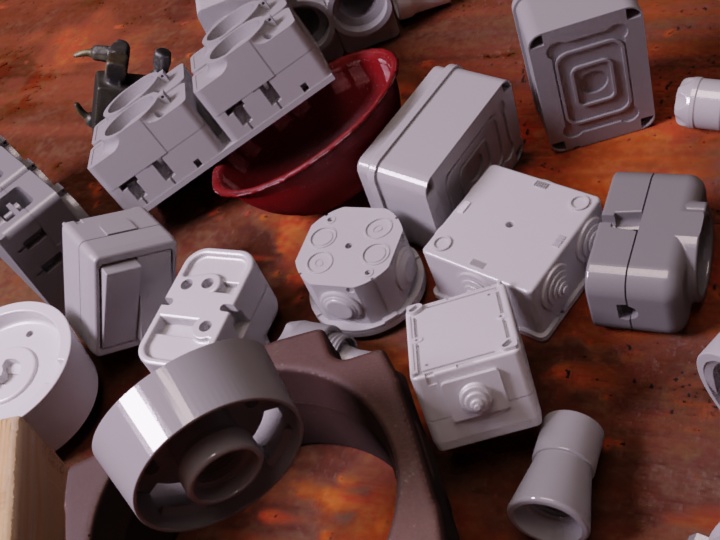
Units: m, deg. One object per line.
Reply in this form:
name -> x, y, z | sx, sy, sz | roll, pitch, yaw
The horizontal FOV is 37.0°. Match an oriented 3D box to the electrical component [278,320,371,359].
electrical component -> -0.020, 0.056, 0.676 | 0.062, 0.043, 0.043 | 7, 54, 26

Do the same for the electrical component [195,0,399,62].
electrical component -> -0.052, -0.217, 0.899 | 0.150, 0.089, 0.061 | -19, 46, 6

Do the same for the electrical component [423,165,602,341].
electrical component -> 0.100, -0.014, 0.685 | 0.100, 0.048, 0.099 | 23, 62, 36

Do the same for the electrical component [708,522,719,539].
electrical component -> 0.235, 0.131, 0.460 | 0.186, 0.105, 0.060 | -21, 46, 4

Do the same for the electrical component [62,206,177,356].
electrical component -> -0.164, 0.015, 0.742 | 0.062, 0.096, 0.061 | -16, 38, -33

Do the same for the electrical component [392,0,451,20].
electrical component -> 0.050, -0.237, 0.910 | 0.046, 0.040, 0.040 | -16, 46, 0

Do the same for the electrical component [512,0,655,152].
electrical component -> 0.153, -0.145, 0.734 | 0.078, 0.113, 0.057 | -16, 49, 9

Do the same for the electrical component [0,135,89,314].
electrical component -> -0.263, -0.044, 0.832 | 0.062, 0.089, 0.150 | -42, 48, -16

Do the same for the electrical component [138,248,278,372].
electrical component -> -0.096, 0.041, 0.709 | 0.054, 0.059, 0.095 | 5, 53, 26

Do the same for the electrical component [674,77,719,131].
electrical component -> 0.244, -0.110, 0.719 | 0.061, 0.035, 0.035 | 12, 56, 27

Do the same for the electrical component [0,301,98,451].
electrical component -> -0.230, 0.082, 0.727 | 0.108, 0.060, 0.108 | -12, 47, 13

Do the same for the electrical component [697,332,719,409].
electrical component -> 0.215, 0.067, 0.528 | 0.060, 0.108, 0.108 | -40, 47, -6

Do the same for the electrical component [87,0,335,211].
electrical component -> -0.119, -0.131, 0.825 | 0.186, 0.060, 0.105 | -34, 27, 7

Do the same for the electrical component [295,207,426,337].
electrical component -> 0.000, 0.000, 0.711 | 0.080, 0.051, 0.080 | -12, 47, 13

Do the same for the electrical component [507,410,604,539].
electrical component -> 0.109, 0.108, 0.579 | 0.044, 0.044, 0.065 | 4, 48, 25

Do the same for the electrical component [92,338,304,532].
electrical component -> -0.079, 0.079, 0.527 | 0.099, 0.099, 0.064 | -34, 52, -8

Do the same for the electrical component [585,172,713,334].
electrical component -> 0.177, -0.011, 0.646 | 0.059, 0.053, 0.095 | 5, 53, 27

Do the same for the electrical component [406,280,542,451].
electrical component -> 0.065, 0.059, 0.609 | 0.062, 0.061, 0.096 | -17, 25, 8

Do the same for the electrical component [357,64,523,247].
electrical component -> 0.056, -0.077, 0.738 | 0.057, 0.078, 0.113 | 21, 61, 32
